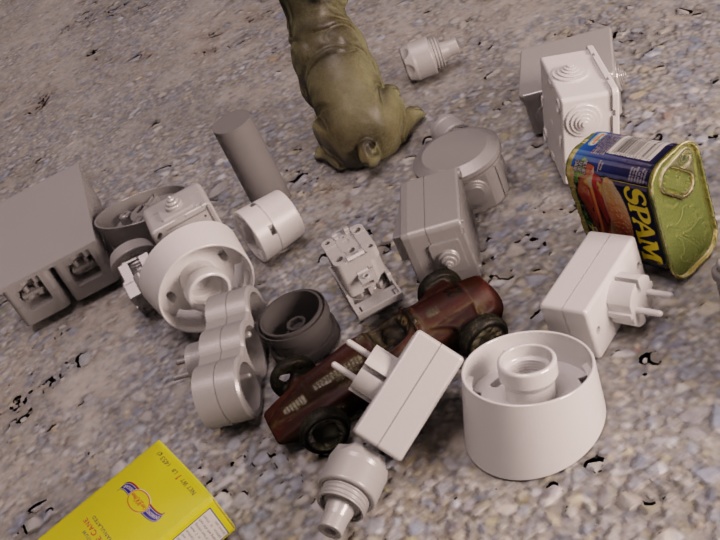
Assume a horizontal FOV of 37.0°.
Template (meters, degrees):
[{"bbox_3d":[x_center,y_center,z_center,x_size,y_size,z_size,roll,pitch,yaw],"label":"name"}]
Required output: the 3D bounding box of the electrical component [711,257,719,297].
[{"bbox_3d":[0.306,0.014,0.695,0.109,0.056,0.108,-29,35,-5],"label":"electrical component"}]

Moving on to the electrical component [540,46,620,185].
[{"bbox_3d":[0.187,-0.131,0.921,0.048,0.099,0.099,-9,36,2],"label":"electrical component"}]

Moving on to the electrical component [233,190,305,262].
[{"bbox_3d":[-0.085,-0.043,1.014,0.047,0.055,0.055,-33,36,-17],"label":"electrical component"}]

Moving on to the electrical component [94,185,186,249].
[{"bbox_3d":[-0.212,-0.050,1.092,0.099,0.064,0.099,-17,36,13],"label":"electrical component"}]

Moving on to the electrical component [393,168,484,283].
[{"bbox_3d":[0.064,-0.030,0.896,0.061,0.061,0.096,-15,36,14],"label":"electrical component"}]

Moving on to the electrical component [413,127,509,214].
[{"bbox_3d":[0.092,-0.088,0.963,0.080,0.051,0.080,-17,36,13],"label":"electrical component"}]

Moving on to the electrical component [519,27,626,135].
[{"bbox_3d":[0.199,-0.177,1.013,0.100,0.048,0.099,-12,37,19],"label":"electrical component"}]

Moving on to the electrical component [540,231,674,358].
[{"bbox_3d":[0.185,0.019,0.771,0.076,0.047,0.083,10,48,40],"label":"electrical component"}]

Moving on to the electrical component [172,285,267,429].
[{"bbox_3d":[-0.120,0.074,0.885,0.074,0.052,0.138,-16,36,13],"label":"electrical component"}]

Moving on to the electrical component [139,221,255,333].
[{"bbox_3d":[-0.144,0.005,0.955,0.099,0.099,0.064,-33,42,-10],"label":"electrical component"}]

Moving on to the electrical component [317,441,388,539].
[{"bbox_3d":[-0.009,0.151,0.726,0.043,0.043,0.062,-1,43,31],"label":"electrical component"}]

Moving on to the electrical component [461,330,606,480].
[{"bbox_3d":[0.116,0.087,0.733,0.099,0.064,0.099,-9,28,5],"label":"electrical component"}]

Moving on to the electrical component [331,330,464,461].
[{"bbox_3d":[0.017,0.077,0.749,0.076,0.047,0.083,33,82,3],"label":"electrical component"}]

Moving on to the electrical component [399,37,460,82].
[{"bbox_3d":[0.077,-0.232,1.166,0.062,0.043,0.043,-20,35,6],"label":"electrical component"}]

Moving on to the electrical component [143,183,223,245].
[{"bbox_3d":[-0.160,-0.035,1.012,0.062,0.096,0.061,-29,34,-5],"label":"electrical component"}]

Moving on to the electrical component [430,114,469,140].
[{"bbox_3d":[0.093,-0.124,1.025,0.035,0.035,0.061,-30,38,-6],"label":"electrical component"}]

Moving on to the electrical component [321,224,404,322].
[{"bbox_3d":[0.000,0.000,0.897,0.042,0.063,0.081,-27,35,-5],"label":"electrical component"}]

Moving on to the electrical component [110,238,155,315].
[{"bbox_3d":[-0.206,0.004,1.016,0.048,0.066,0.055,-29,68,-5],"label":"electrical component"}]

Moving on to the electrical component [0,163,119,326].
[{"bbox_3d":[-0.321,-0.028,1.134,0.105,0.060,0.186,-28,35,-3],"label":"electrical component"}]
